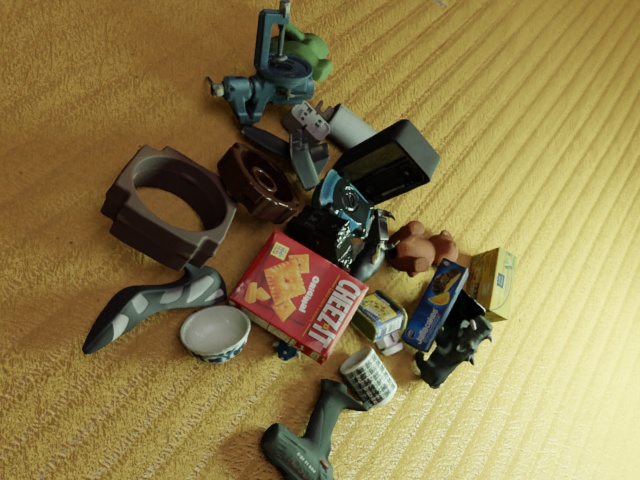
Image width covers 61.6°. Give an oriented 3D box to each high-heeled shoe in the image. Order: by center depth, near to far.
[{"bbox_3d":[-0.274,0.129,0.926,0.249,0.086,0.145,-50,117,-24],"label":"high-heeled shoe"}]

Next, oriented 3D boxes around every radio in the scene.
[{"bbox_3d":[0.137,-0.156,1.156,0.131,0.230,0.073,42,60,-18],"label":"radio"}]

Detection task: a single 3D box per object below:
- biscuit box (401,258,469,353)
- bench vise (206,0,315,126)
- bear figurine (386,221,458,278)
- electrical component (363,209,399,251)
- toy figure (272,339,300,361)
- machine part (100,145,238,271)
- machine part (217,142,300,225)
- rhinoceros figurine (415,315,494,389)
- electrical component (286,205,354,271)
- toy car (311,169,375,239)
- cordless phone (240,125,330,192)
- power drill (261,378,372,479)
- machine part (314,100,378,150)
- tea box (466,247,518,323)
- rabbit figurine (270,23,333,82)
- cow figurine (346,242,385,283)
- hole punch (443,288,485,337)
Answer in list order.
[{"bbox_3d":[0.249,0.142,1.158,0.059,0.062,0.202,26,82,22],"label":"biscuit box"},{"bbox_3d":[-0.107,-0.352,1.064,0.224,0.240,0.129,0,43,-16],"label":"bench vise"},{"bbox_3d":[0.256,0.023,1.230,0.196,0.132,0.120,1,79,-24],"label":"bear figurine"},{"bbox_3d":[0.134,-0.018,1.198,0.045,0.078,0.102,1,75,-32],"label":"electrical component"},{"bbox_3d":[-0.036,0.171,1.053,0.154,0.064,0.057,-58,143,-25],"label":"toy figure"},{"bbox_3d":[-0.258,-0.057,0.938,0.201,0.087,0.201,30,36,-15],"label":"machine part"},{"bbox_3d":[-0.119,-0.107,1.040,0.179,0.056,0.179,41,20,-19],"label":"machine part"},{"bbox_3d":[0.288,0.235,1.156,0.073,0.112,0.190,41,100,-12],"label":"rhinoceros figurine"},{"bbox_3d":[-0.002,-0.003,1.083,0.058,0.134,0.114,-49,144,-34],"label":"electrical component"},{"bbox_3d":[0.037,-0.068,1.142,0.161,0.103,0.109,38,58,-32],"label":"toy car"},{"bbox_3d":[-0.078,-0.185,1.100,0.184,0.088,0.147,24,22,-13],"label":"cordless phone"},{"bbox_3d":[0.015,0.384,1.012,0.232,0.086,0.207,40,67,-11],"label":"power drill"},{"bbox_3d":[0.088,-0.234,1.240,0.243,0.079,0.079,34,61,-18],"label":"machine part"},{"bbox_3d":[0.415,0.112,1.310,0.068,0.098,0.169,29,64,-20],"label":"tea box"},{"bbox_3d":[-0.048,-0.415,1.217,0.159,0.121,0.170,36,42,-8],"label":"rabbit figurine"},{"bbox_3d":[0.074,0.074,1.125,0.068,0.098,0.167,48,57,-17],"label":"cow figurine"},{"bbox_3d":[0.297,0.165,1.243,0.142,0.092,0.116,41,90,-16],"label":"hole punch"}]
